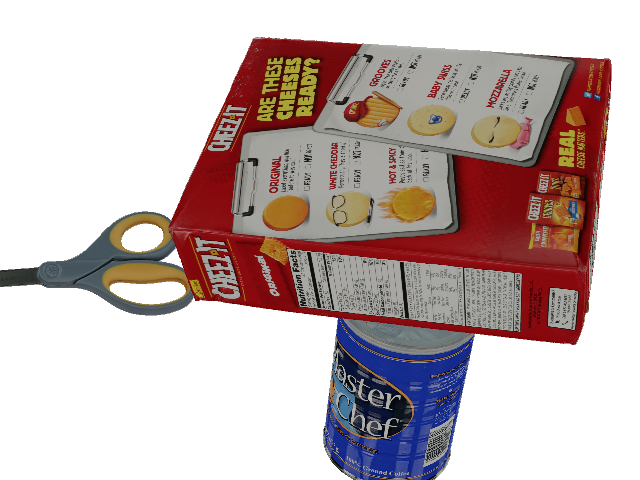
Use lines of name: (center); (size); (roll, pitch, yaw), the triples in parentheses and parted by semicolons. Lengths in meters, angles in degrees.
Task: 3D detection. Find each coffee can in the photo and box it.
coffee can: (0.058, 0.102, 0.807); (0.103, 0.140, 0.103); (4, 34, -3)

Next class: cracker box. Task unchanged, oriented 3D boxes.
cracker box: (0.046, -0.033, 0.594); (0.214, 0.164, 0.072); (5, -42, 15)

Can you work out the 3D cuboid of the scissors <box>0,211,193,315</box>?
scissors: (-0.194, 0.011, 0.816); (0.201, 0.096, 0.016); (10, -33, -7)
